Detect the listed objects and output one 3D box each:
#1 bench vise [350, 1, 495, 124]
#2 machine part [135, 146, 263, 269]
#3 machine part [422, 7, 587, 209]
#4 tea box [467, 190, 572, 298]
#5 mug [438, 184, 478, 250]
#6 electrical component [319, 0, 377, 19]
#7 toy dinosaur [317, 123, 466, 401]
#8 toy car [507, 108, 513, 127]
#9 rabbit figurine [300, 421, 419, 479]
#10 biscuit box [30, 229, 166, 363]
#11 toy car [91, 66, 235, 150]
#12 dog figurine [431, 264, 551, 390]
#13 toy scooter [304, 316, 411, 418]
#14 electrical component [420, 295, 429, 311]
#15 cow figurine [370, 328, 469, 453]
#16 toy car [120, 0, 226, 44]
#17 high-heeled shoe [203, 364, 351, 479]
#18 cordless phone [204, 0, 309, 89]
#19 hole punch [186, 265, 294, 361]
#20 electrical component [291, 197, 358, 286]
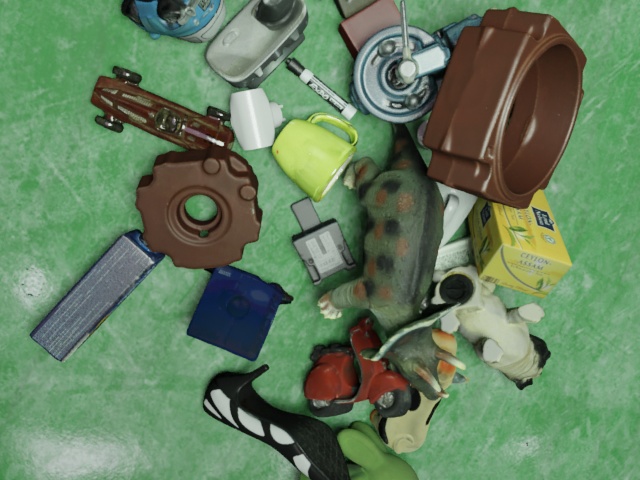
[{"bbox_3d":[0.135,-0.220,0.670,0.224,0.240,0.128,-14,103,14],"label":"bench vise"},{"bbox_3d":[-0.163,-0.041,0.737,0.179,0.056,0.179,-2,117,-4],"label":"machine part"},{"bbox_3d":[0.221,-0.144,0.623,0.201,0.087,0.201,9,105,-49],"label":"machine part"},{"bbox_3d":[0.262,-0.012,0.730,0.098,0.170,0.068,16,128,-7],"label":"tea box"},{"bbox_3d":[0.168,-0.032,0.761,0.081,0.110,0.107,21,109,-9],"label":"mug"},{"bbox_3d":[0.040,-0.353,0.734,0.102,0.045,0.078,-35,127,4],"label":"electrical component"},{"bbox_3d":[0.102,-0.002,0.677,0.131,0.192,0.404,7,85,-31],"label":"toy dinosaur"},{"bbox_3d":[0.259,-0.156,0.760,0.202,0.073,0.056,-37,103,2],"label":"toy car"},{"bbox_3d":[0.064,0.357,0.805,0.170,0.121,0.159,-15,78,13],"label":"rabbit figurine"},{"bbox_3d":[-0.313,0.076,0.764,0.063,0.059,0.202,44,94,-8],"label":"biscuit box"},{"bbox_3d":[-0.216,-0.167,0.740,0.202,0.053,0.089,23,99,-8],"label":"toy car"},{"bbox_3d":[0.246,0.127,0.789,0.121,0.190,0.172,-35,55,3],"label":"dog figurine"},{"bbox_3d":[0.045,0.182,0.772,0.184,0.075,0.135,-16,80,41],"label":"toy scooter"},{"bbox_3d":[0.136,0.071,0.790,0.021,0.063,0.094,-35,98,2],"label":"electrical component"},{"bbox_3d":[0.143,0.218,0.781,0.085,0.127,0.194,19,99,-9],"label":"cow figurine"},{"bbox_3d":[-0.174,-0.305,0.691,0.102,0.162,0.109,29,88,-52],"label":"toy car"},{"bbox_3d":[-0.070,0.289,0.769,0.145,0.086,0.249,-41,76,25],"label":"high-heeled shoe"},{"bbox_3d":[-0.077,-0.259,0.668,0.146,0.184,0.088,-44,104,3],"label":"cordless phone"},{"bbox_3d":[-0.120,0.102,0.768,0.142,0.092,0.115,23,93,-3],"label":"hole punch"},{"bbox_3d":[-0.002,-0.002,0.780,0.075,0.048,0.119,-22,101,-1],"label":"electrical component"}]
